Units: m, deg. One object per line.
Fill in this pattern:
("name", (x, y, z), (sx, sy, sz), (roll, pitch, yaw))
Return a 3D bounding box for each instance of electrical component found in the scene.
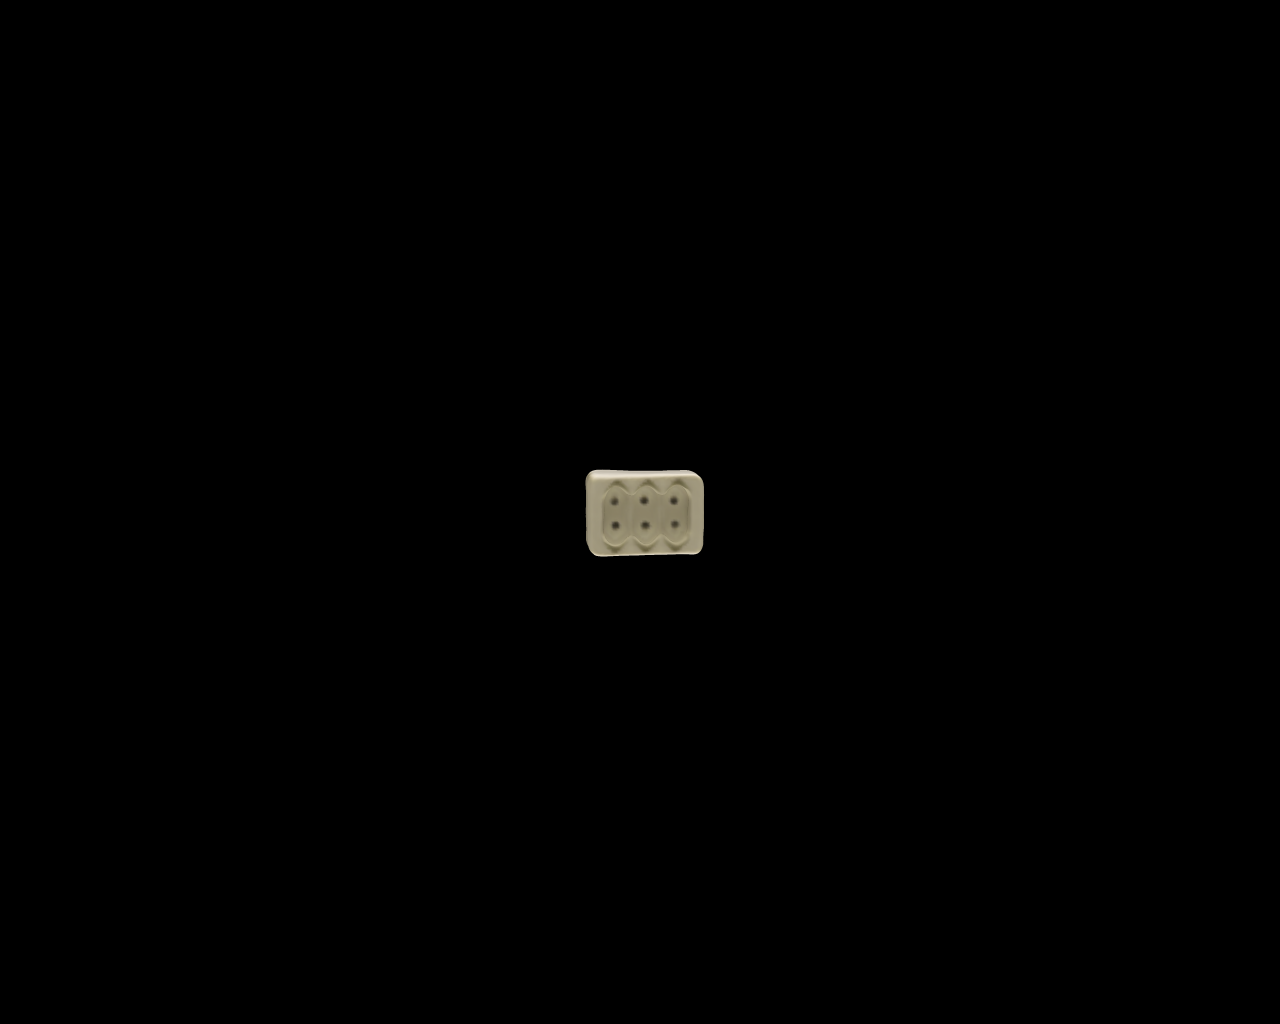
("electrical component", (0.001, -0.003, 0.650), (0.066, 0.047, 0.077), (-1, 8, -5))
